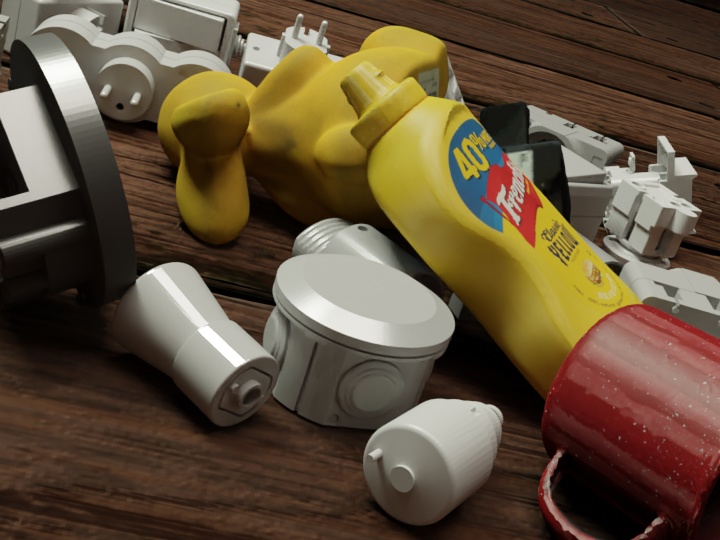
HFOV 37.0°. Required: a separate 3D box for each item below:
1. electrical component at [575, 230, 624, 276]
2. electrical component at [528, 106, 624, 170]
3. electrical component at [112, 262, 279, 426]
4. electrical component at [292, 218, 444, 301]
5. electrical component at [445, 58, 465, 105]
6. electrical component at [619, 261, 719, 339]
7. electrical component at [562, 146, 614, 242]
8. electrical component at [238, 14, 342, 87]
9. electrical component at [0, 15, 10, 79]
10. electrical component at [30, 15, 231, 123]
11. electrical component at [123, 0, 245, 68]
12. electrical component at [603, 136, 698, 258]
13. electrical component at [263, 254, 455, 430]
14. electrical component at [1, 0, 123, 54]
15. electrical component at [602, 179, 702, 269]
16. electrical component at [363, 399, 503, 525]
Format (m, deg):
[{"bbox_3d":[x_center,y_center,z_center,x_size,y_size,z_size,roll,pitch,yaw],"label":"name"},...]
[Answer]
[{"bbox_3d":[0.118,-0.006,0.648,0.043,0.043,0.081,1,28,-34],"label":"electrical component"},{"bbox_3d":[0.153,-0.090,0.852,0.089,0.050,0.056,28,24,21],"label":"electrical component"},{"bbox_3d":[-0.064,0.032,0.437,0.065,0.044,0.044,39,30,30],"label":"electrical component"},{"bbox_3d":[0.000,0.000,0.550,0.043,0.043,0.081,-5,32,-43],"label":"electrical component"},{"bbox_3d":[0.039,-0.100,0.773,0.076,0.083,0.047,-17,17,16],"label":"electrical component"},{"bbox_3d":[0.185,0.035,0.598,0.089,0.050,0.055,16,23,-5],"label":"electrical component"},{"bbox_3d":[0.112,-0.049,0.718,0.096,0.061,0.062,-1,30,-37],"label":"electrical component"},{"bbox_3d":[-0.046,-0.159,0.817,0.083,0.075,0.047,13,40,-11],"label":"electrical component"},{"bbox_3d":[-0.248,-0.125,0.639,0.056,0.050,0.089,13,24,-13],"label":"electrical component"},{"bbox_3d":[-0.151,-0.120,0.695,0.138,0.052,0.073,14,24,-10],"label":"electrical component"},{"bbox_3d":[-0.133,-0.182,0.833,0.096,0.061,0.061,14,24,-10],"label":"electrical component"},{"bbox_3d":[0.212,-0.053,0.792,0.064,0.081,0.042,-3,22,7],"label":"electrical component"},{"bbox_3d":[-0.003,0.030,0.472,0.080,0.051,0.080,15,23,-7],"label":"electrical component"},{"bbox_3d":[-0.203,-0.172,0.779,0.076,0.047,0.083,28,25,23],"label":"electrical component"},{"bbox_3d":[0.195,-0.026,0.734,0.048,0.055,0.066,3,27,-31],"label":"electrical component"},{"bbox_3d":[0.034,0.070,0.423,0.040,0.040,0.078,29,25,25],"label":"electrical component"}]
